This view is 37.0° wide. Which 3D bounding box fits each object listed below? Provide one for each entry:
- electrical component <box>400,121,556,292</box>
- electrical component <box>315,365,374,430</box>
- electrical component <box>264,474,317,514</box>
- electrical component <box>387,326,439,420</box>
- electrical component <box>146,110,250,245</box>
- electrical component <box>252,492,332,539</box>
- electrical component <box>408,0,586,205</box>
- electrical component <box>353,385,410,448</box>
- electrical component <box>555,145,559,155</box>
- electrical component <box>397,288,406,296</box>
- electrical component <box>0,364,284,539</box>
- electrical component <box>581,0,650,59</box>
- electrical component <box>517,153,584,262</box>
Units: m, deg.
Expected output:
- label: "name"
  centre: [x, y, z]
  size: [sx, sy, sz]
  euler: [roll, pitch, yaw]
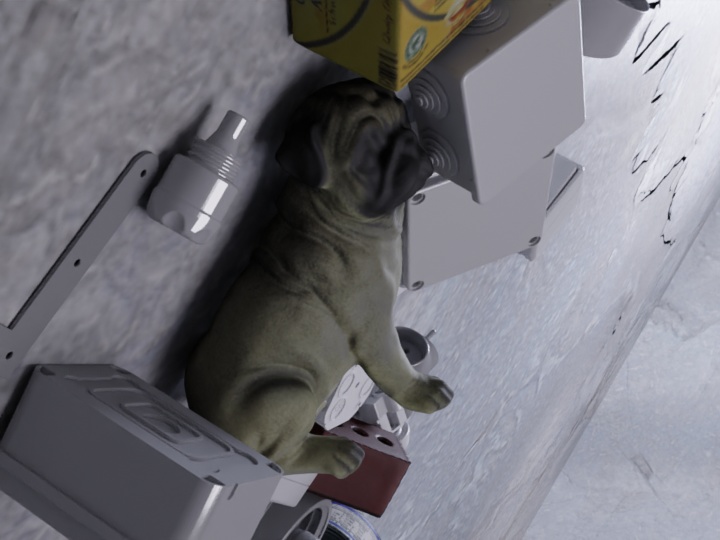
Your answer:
- label: "electrical component"
  centre: [0.066, -0.051, 0.708]
  size: [0.109, 0.056, 0.108]
  euler: [-20, 145, -12]
- label: "electrical component"
  centre: [-0.022, 0.066, 0.741]
  size: [0.080, 0.051, 0.080]
  euler: [-48, 157, -28]
- label: "electrical component"
  centre: [-0.074, 0.147, 0.739]
  size: [0.075, 0.047, 0.083]
  euler: [-55, 160, -6]
- label: "electrical component"
  centre: [0.040, 0.079, 0.914]
  size: [0.079, 0.044, 0.077]
  euler: [-41, 153, -39]
- label: "electrical component"
  centre: [-0.071, -0.044, 0.495]
  size: [0.061, 0.035, 0.035]
  euler: [-61, 160, -3]
- label: "electrical component"
  centre: [-0.065, 0.208, 0.825]
  size: [0.108, 0.060, 0.108]
  euler: [-48, 157, -27]
- label: "electrical component"
  centre: [0.073, -0.099, 0.581]
  size: [0.100, 0.048, 0.099]
  euler: [-38, 139, -21]
- label: "electrical component"
  centre: [0.012, 0.121, 0.873]
  size: [0.048, 0.066, 0.055]
  euler: [-39, 119, -43]
- label: "electrical component"
  centre: [0.110, -0.093, 0.809]
  size: [0.089, 0.062, 0.150]
  euler: [-41, 154, -39]
- label: "electrical component"
  centre: [0.027, -0.003, 0.775]
  size: [0.065, 0.044, 0.044]
  euler: [-33, 148, -41]
- label: "electrical component"
  centre: [-0.104, 0.095, 0.500]
  size: [0.057, 0.113, 0.078]
  euler: [-64, 160, 5]
- label: "electrical component"
  centre: [0.143, -0.186, 0.710]
  size: [0.099, 0.099, 0.064]
  euler: [-33, 154, -50]
- label: "electrical component"
  centre: [0.145, -0.059, 0.938]
  size: [0.096, 0.062, 0.061]
  euler: [-50, 158, -24]
